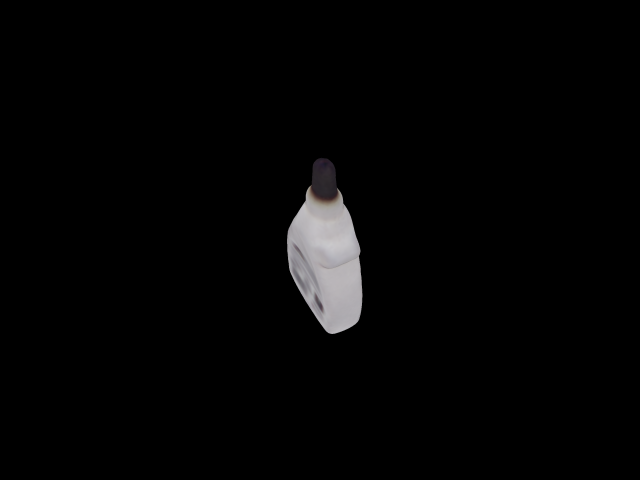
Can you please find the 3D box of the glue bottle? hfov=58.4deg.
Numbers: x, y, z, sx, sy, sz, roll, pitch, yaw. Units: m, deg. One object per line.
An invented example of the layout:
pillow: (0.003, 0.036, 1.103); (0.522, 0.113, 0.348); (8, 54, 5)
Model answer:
glue bottle: (0.004, 0.001, 0.400); (0.037, 0.173, 0.078); (-25, 63, -13)
